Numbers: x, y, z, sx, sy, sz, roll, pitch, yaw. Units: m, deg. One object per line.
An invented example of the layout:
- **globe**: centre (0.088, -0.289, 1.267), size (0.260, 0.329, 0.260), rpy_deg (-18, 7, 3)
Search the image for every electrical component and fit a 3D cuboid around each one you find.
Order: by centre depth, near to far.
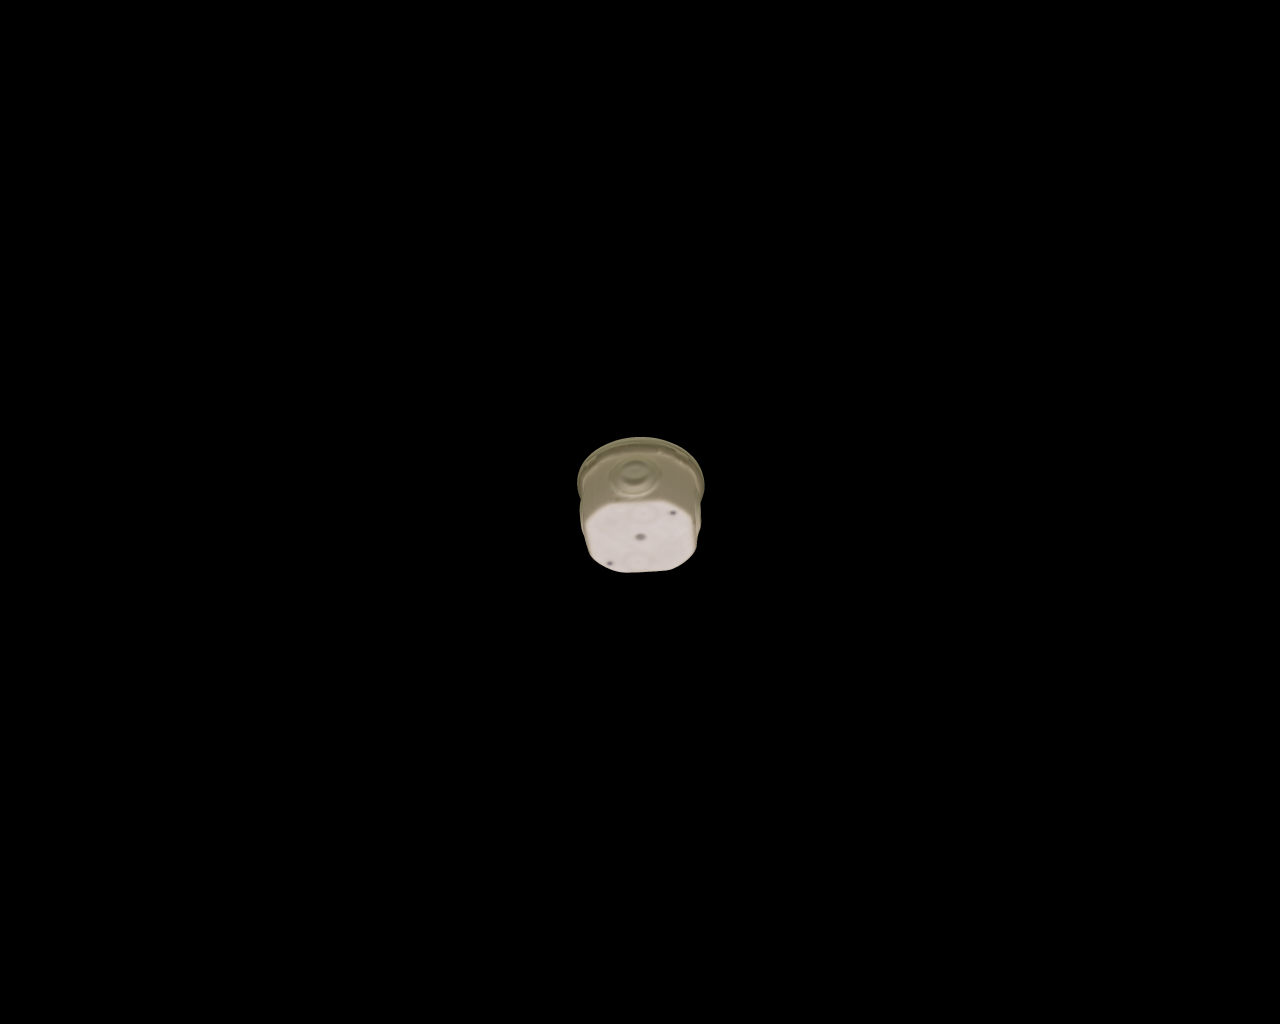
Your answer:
- **electrical component**: centre (0.001, -0.003, 0.650), size (0.080, 0.051, 0.080), rpy_deg (0, -43, 0)
